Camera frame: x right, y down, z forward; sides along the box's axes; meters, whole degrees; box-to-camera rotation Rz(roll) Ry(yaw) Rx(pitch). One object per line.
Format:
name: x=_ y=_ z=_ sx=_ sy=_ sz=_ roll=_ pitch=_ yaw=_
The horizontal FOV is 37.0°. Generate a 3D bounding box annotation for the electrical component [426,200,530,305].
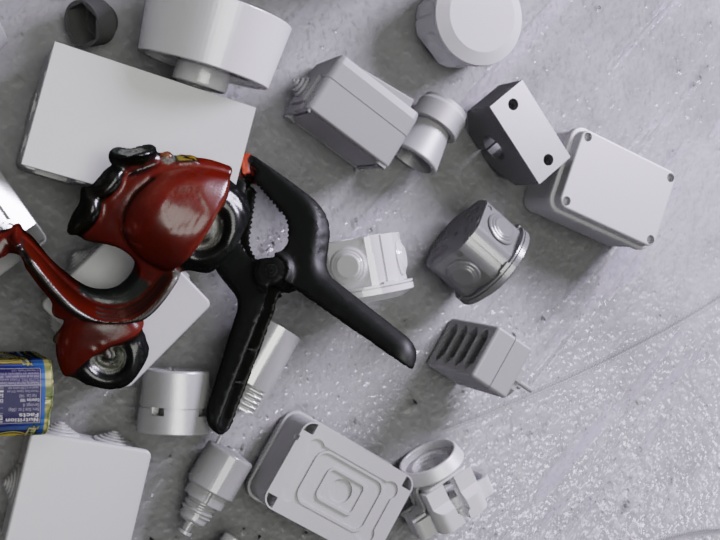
electrical component: x=0.098 y=-0.015 z=0.897 sx=0.051 sy=0.080 sz=0.080 roll=41 pitch=77 yaw=-14

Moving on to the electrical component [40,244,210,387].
electrical component: x=-0.176 y=0.024 z=0.799 sx=0.099 sy=0.048 sz=0.099 roll=-46 pitch=108 yaw=-14

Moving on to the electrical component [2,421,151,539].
electrical component: x=-0.211 y=0.165 z=0.792 sx=0.100 sy=0.048 sz=0.099 roll=14 pitch=87 yaw=-23

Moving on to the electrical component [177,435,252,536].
electrical component: x=-0.117 y=0.169 z=0.836 sx=0.040 sy=0.040 sz=0.078 roll=34 pitch=80 yaw=-21

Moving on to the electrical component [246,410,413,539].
electrical component: x=-0.026 y=0.171 z=0.865 sx=0.113 sy=0.057 sz=0.078 roll=33 pitch=80 yaw=-21

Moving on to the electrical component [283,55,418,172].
electrical component: x=-0.011 y=-0.130 z=0.854 sx=0.096 sy=0.062 sz=0.061 roll=35 pitch=79 yaw=-20

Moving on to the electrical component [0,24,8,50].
electrical component: x=-0.282 y=-0.167 z=0.741 sx=0.057 sy=0.058 sz=0.078 roll=-33 pitch=104 yaw=-16

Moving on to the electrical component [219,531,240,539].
electrical component: x=-0.115 y=0.234 z=0.838 sx=0.043 sy=0.043 sz=0.062 roll=38 pitch=77 yaw=-20

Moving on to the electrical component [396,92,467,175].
electrical component: x=0.057 y=-0.114 z=0.893 sx=0.045 sy=0.045 sz=0.055 roll=36 pitch=79 yaw=-20

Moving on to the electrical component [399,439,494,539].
electrical component: x=0.067 y=0.180 z=0.905 sx=0.078 sy=0.058 sz=0.057 roll=-30 pitch=106 yaw=-19

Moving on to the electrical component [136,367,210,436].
electrical component: x=-0.141 y=0.099 z=0.815 sx=0.055 sy=0.055 sz=0.047 roll=4 pitch=87 yaw=-23

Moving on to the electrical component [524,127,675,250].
electrical component: x=0.213 y=-0.071 z=0.953 sx=0.113 sy=0.057 sz=0.078 roll=21 pitch=84 yaw=-22

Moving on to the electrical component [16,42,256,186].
electrical component: x=-0.165 y=-0.097 z=0.791 sx=0.150 sy=0.062 sz=0.089 roll=16 pitch=87 yaw=-23

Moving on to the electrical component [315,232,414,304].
electrical component: x=0.000 y=0.000 z=0.856 sx=0.080 sy=0.080 sz=0.051 roll=-10 pitch=91 yaw=-22

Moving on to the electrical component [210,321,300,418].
electrical component: x=-0.085 y=0.079 z=0.843 sx=0.043 sy=0.043 sz=0.081 roll=32 pitch=80 yaw=-21

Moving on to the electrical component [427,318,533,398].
electrical component: x=0.113 y=0.082 z=0.904 sx=0.076 sy=0.083 sz=0.047 roll=34 pitch=80 yaw=-20

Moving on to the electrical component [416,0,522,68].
electrical component: x=0.090 y=-0.208 z=0.899 sx=0.080 sy=0.051 sz=0.080 roll=-1 pitch=93 yaw=-23

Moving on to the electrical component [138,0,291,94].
electrical component: x=-0.110 y=-0.164 z=0.789 sx=0.108 sy=0.108 sz=0.060 roll=15 pitch=93 yaw=-23

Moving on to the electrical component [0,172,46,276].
electrical component: x=-0.288 y=-0.031 z=0.722 sx=0.108 sy=0.056 sz=0.108 roll=58 pitch=41 yaw=-15
